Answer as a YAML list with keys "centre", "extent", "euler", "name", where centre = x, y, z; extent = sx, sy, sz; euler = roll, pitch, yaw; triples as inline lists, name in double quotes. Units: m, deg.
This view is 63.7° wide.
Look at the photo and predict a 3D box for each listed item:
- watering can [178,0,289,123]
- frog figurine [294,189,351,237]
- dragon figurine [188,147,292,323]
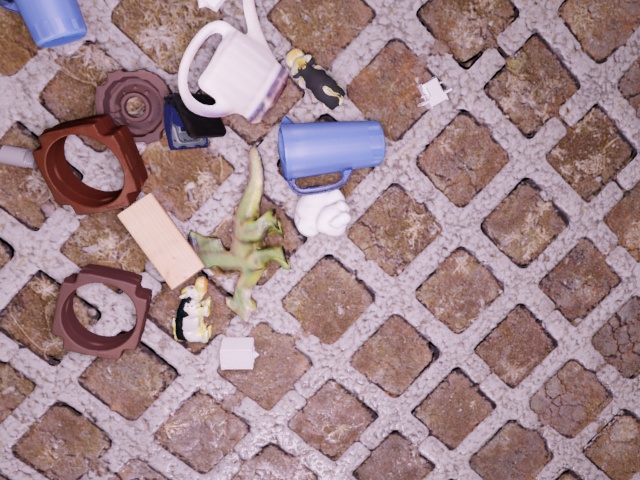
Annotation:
- centre: [-0.164, -0.410, 1.147]
  extent: [0.222, 0.350, 0.104]
  euler: [33, -11, -20]
  name: "watering can"
- centre: [0.004, -0.061, 1.213]
  extent: [0.137, 0.122, 0.161]
  euler: [-38, 13, 3]
  name: "frog figurine"
- centre: [-0.204, 0.000, 1.235]
  extent: [0.242, 0.406, 0.123]
  euler: [-14, 12, 4]
  name: "dragon figurine"
